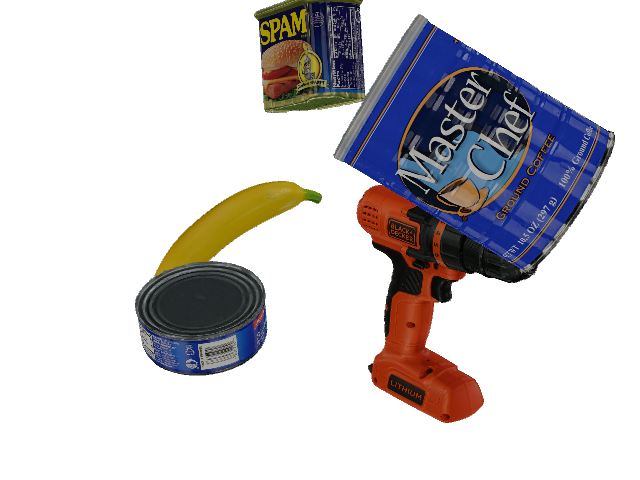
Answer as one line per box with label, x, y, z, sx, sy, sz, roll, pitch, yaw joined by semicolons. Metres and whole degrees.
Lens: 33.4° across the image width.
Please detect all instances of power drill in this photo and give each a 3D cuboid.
power drill;0.105;0.056;0.909;0.057;0.188;0.185;-16;26;-36

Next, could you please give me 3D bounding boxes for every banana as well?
banana;-0.091;-0.003;1.017;0.198;0.069;0.037;-32;41;3

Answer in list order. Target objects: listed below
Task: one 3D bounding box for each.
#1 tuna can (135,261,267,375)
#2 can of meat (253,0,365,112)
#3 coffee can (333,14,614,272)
tuna can;-0.078;0.051;0.709;0.086;0.034;0.086;-2;33;1
can of meat;-0.008;-0.151;0.875;0.057;0.084;0.102;-5;2;-35
coffee can;0.093;-0.060;0.662;0.140;0.103;0.103;31;0;0
